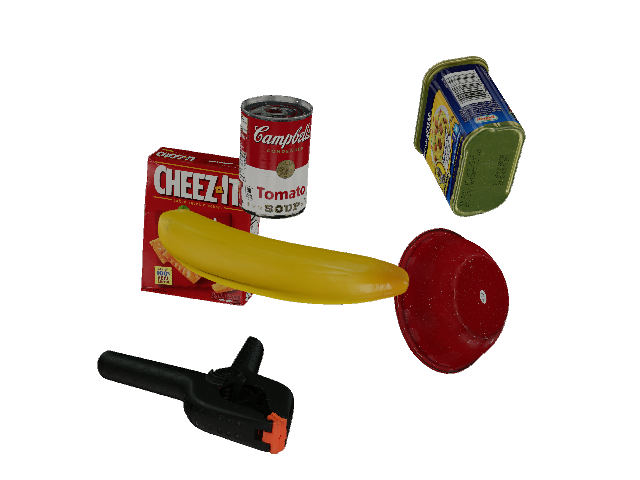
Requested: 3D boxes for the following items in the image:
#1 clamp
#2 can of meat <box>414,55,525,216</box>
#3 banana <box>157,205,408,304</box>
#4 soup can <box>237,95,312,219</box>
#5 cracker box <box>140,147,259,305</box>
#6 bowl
[{"bbox_3d":[-0.078,0.129,0.934,0.164,0.036,0.210,-7,18,-37],"label":"clamp"},{"bbox_3d":[0.120,-0.082,0.863,0.057,0.084,0.102,-11,-41,-13],"label":"can of meat"},{"bbox_3d":[-0.041,0.008,0.701,0.198,0.037,0.069,18,36,31],"label":"banana"},{"bbox_3d":[-0.044,-0.080,1.018,0.068,0.102,0.068,3,25,-2],"label":"soup can"},{"bbox_3d":[-0.178,-0.019,1.593,0.164,0.214,0.072,9,20,9],"label":"cracker box"},{"bbox_3d":[0.155,0.063,1.161,0.161,0.162,0.055,0,-7,-42],"label":"bowl"}]
